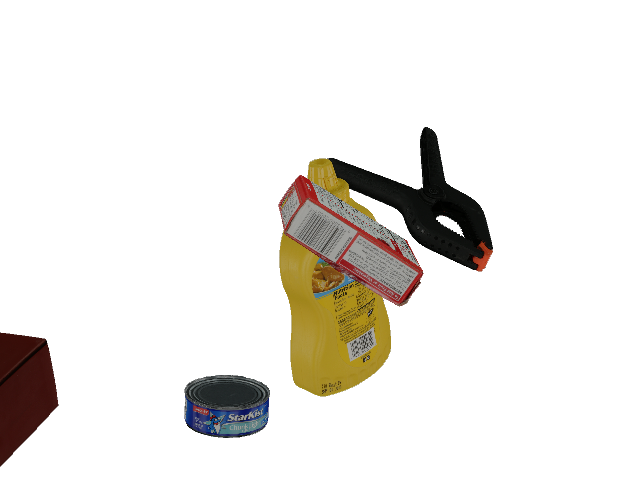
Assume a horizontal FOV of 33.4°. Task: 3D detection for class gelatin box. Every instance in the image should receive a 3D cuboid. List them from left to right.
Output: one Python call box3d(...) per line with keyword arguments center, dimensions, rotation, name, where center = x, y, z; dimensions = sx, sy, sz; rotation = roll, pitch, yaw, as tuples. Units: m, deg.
box3d(center=(0.018, -0.001, 0.672), dimensions=(0.089, 0.030, 0.073), rotation=(32, 10, -12), name="gelatin box")

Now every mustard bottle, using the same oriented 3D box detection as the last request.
box3d(center=(0.010, 0.025, 0.872), dimensions=(0.096, 0.191, 0.058), rotation=(-27, 32, -37), name="mustard bottle")

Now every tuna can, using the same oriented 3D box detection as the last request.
box3d(center=(-0.094, 0.166, 1.069), dimensions=(0.086, 0.034, 0.086), rotation=(3, 14, -1), name="tuna can")

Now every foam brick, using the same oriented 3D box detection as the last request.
box3d(center=(-0.210, 0.099, 0.668), dimensions=(0.053, 0.051, 0.078), rotation=(6, 29, 21), name="foam brick")

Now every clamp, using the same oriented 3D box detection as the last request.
box3d(center=(0.111, -0.044, 1.201), dimensions=(0.164, 0.210, 0.036), rotation=(-15, -37, -27), name="clamp")
